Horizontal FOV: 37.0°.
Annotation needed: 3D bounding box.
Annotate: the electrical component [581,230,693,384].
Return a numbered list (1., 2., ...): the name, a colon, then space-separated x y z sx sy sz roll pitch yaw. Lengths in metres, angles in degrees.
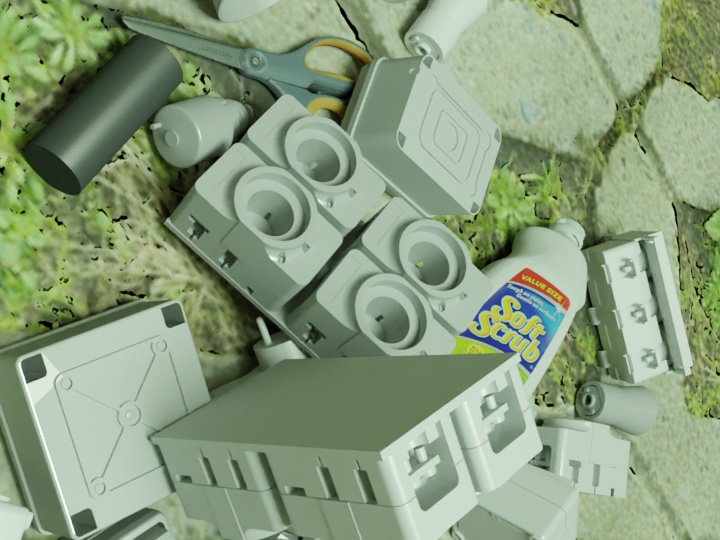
1. electrical component: 0.237 0.032 0.933 0.063 0.079 0.121 -18 99 -17

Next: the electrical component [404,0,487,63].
1. electrical component: 0.063 -0.190 0.824 0.044 0.044 0.065 46 65 -27

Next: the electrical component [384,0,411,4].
1. electrical component: 0.037 -0.228 0.800 0.055 0.047 0.055 4 84 -39

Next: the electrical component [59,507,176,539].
1. electrical component: -0.131 0.191 0.620 0.062 0.061 0.096 -30 105 -37

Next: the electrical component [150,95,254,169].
1. electrical component: -0.096 -0.092 0.685 0.078 0.040 0.040 -31 107 -51

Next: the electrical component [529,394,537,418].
1. electrical component: 0.107 0.112 0.840 0.061 0.035 0.035 -12 94 -37

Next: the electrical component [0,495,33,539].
1. electrical component: -0.217 0.145 0.551 0.061 0.062 0.096 27 70 -35

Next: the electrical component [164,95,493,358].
1. electrical component: -0.014 -0.011 0.687 0.186 0.060 0.105 42 54 -6

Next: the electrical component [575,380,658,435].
1. electrical component: 0.219 0.117 0.928 0.065 0.044 0.044 15 77 -33

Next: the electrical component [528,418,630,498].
1. electrical component: 0.175 0.153 0.882 0.089 0.050 0.055 16 77 -38

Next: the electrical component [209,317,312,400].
1. electrical component: -0.047 0.061 0.705 0.138 0.052 0.073 -28 104 -37

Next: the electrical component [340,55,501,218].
1. electrical component: 0.044 -0.094 0.777 0.113 0.057 0.078 37 65 -44

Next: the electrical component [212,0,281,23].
1. electrical component: -0.059 -0.209 0.691 0.099 0.099 0.064 -32 101 -37

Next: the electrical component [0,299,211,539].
1. electrical component: -0.145 0.083 0.620 0.109 0.056 0.108 -22 100 -39

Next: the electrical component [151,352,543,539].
1. electrical component: -0.010 0.095 0.572 0.105 0.186 0.060 -28 105 -41

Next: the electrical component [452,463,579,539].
1. electrical component: 0.112 0.177 0.804 0.061 0.096 0.061 -43 142 -34
